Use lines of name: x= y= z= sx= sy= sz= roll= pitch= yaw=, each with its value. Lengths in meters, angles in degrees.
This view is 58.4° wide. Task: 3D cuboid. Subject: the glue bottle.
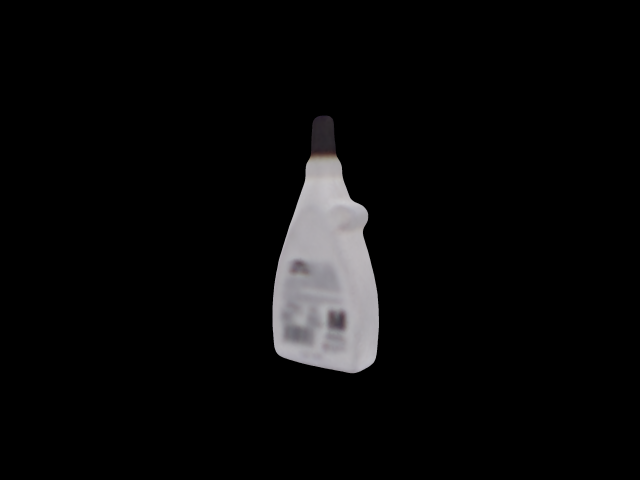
glue bottle: x=0.004 y=0.001 z=0.400 sx=0.077 sy=0.173 sz=0.037 roll=6 pitch=11 yaw=31
